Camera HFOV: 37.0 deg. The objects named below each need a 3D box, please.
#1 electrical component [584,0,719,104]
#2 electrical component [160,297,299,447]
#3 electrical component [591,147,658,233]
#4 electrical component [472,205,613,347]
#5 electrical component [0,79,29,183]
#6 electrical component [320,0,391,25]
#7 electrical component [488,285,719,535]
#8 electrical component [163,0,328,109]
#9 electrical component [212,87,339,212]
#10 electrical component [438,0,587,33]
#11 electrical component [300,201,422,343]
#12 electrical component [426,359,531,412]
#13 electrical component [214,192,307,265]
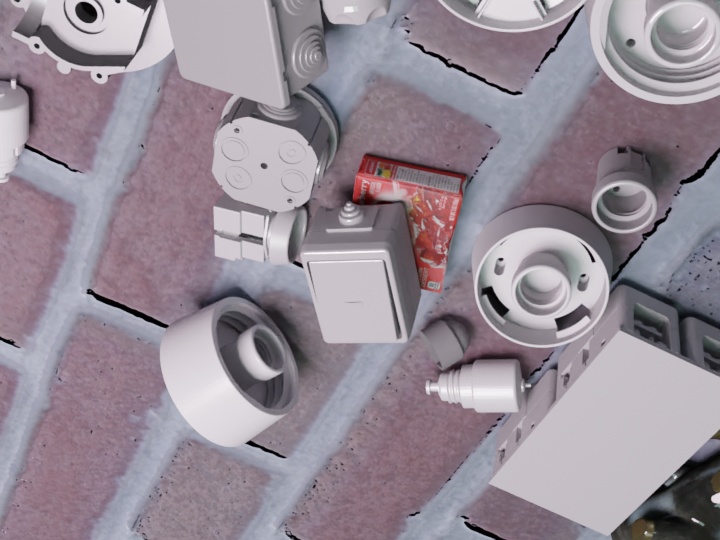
[{"bbox_3d":[0.179,-0.144,0.600,0.108,0.060,0.108,7,129,8],"label":"electrical component"},{"bbox_3d":[-0.091,0.072,0.812,0.060,0.108,0.108,-30,116,25],"label":"electrical component"},{"bbox_3d":[0.168,-0.052,0.685,0.040,0.046,0.040,7,129,8],"label":"electrical component"},{"bbox_3d":[0.126,0.003,0.745,0.099,0.064,0.099,4,115,8],"label":"electrical component"},{"bbox_3d":[-0.254,-0.096,0.756,0.040,0.040,0.078,15,130,1],"label":"electrical component"},{"bbox_3d":[-0.005,-0.178,0.628,0.043,0.043,0.062,0,127,14],"label":"electrical component"},{"bbox_3d":[0.188,0.105,0.798,0.105,0.060,0.186,25,129,-7],"label":"electrical component"},{"bbox_3d":[-0.069,-0.154,0.640,0.100,0.048,0.099,22,137,32],"label":"electrical component"},{"bbox_3d":[-0.057,-0.082,0.713,0.080,0.051,0.080,7,129,8],"label":"electrical component"},{"bbox_3d":[0.084,-0.179,0.592,0.099,0.064,0.099,7,129,9],"label":"electrical component"},{"bbox_3d":[0.000,0.000,0.718,0.062,0.061,0.096,-1,127,16],"label":"electrical component"},{"bbox_3d":[0.090,0.089,0.822,0.078,0.040,0.040,-2,127,16],"label":"electrical component"},{"bbox_3d":[-0.070,-0.031,0.762,0.055,0.048,0.066,14,130,12],"label":"electrical component"}]
